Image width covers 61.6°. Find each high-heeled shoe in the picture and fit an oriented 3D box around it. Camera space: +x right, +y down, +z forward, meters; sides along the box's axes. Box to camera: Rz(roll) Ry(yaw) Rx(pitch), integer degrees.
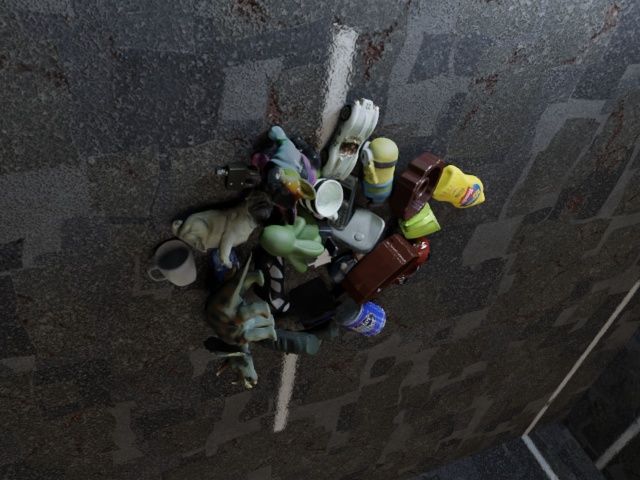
[{"bbox_3d":[-0.110,0.101,1.424,0.145,0.086,0.248,-55,150,-5],"label":"high-heeled shoe"}]

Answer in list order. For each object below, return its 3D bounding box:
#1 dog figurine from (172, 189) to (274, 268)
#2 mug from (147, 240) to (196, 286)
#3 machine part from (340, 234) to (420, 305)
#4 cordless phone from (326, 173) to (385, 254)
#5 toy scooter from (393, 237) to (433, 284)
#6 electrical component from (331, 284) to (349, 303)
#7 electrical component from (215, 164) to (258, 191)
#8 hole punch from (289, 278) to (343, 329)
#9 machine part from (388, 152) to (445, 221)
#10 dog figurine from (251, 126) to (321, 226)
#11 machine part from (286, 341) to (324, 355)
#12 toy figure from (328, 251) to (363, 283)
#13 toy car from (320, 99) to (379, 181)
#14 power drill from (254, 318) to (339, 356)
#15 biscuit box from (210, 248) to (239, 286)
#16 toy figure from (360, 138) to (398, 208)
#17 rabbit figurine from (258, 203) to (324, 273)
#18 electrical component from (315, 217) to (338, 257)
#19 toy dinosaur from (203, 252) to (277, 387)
[{"bbox_3d":[-0.214,-0.054,1.202,0.172,0.121,0.190,32,83,-23],"label":"dog figurine"},{"bbox_3d":[-0.336,0.067,1.241,0.109,0.081,0.107,-29,147,-9],"label":"mug"},{"bbox_3d":[0.160,0.076,1.429,0.201,0.087,0.201,-41,166,13],"label":"machine part"},{"bbox_3d":[0.094,-0.070,1.304,0.089,0.147,0.184,-33,144,-40],"label":"cordless phone"},{"bbox_3d":[0.236,0.061,1.564,0.135,0.075,0.183,9,130,-34],"label":"toy scooter"},{"bbox_3d":[0.075,0.150,1.567,0.102,0.078,0.045,-45,113,9],"label":"electrical component"},{"bbox_3d":[-0.184,-0.135,1.172,0.094,0.021,0.063,-5,133,-26],"label":"electrical component"},{"bbox_3d":[-0.015,0.189,1.520,0.142,0.116,0.092,-23,146,-7],"label":"hole punch"},{"bbox_3d":[0.241,-0.134,1.342,0.179,0.056,0.179,-44,156,-26],"label":"machine part"},{"bbox_3d":[-0.053,-0.121,1.116,0.191,0.219,0.108,22,120,-41],"label":"dog figurine"},{"bbox_3d":[-0.046,0.323,1.687,0.139,0.039,0.084,-12,144,-22],"label":"machine part"},{"bbox_3d":[0.093,0.058,1.491,0.154,0.064,0.057,-38,100,2],"label":"toy figure"},{"bbox_3d":[0.064,-0.222,1.202,0.073,0.056,0.201,6,128,-33],"label":"toy car"},{"bbox_3d":[-0.064,0.271,1.552,0.207,0.232,0.086,1,91,-46],"label":"power drill"},{"bbox_3d":[-0.232,0.111,1.354,0.059,0.063,0.202,-14,136,-15],"label":"biscuit box"},{"bbox_3d":[0.141,-0.162,1.287,0.089,0.082,0.179,-21,135,-13],"label":"toy figure"},{"bbox_3d":[-0.075,0.002,1.229,0.121,0.159,0.170,-48,174,27],"label":"rabbit figurine"},{"bbox_3d":[-0.003,-0.004,1.331,0.048,0.119,0.074,0,133,-30],"label":"electrical component"},{"bbox_3d":[-0.213,0.185,1.310,0.192,0.131,0.404,-14,129,-6],"label":"toy dinosaur"}]
